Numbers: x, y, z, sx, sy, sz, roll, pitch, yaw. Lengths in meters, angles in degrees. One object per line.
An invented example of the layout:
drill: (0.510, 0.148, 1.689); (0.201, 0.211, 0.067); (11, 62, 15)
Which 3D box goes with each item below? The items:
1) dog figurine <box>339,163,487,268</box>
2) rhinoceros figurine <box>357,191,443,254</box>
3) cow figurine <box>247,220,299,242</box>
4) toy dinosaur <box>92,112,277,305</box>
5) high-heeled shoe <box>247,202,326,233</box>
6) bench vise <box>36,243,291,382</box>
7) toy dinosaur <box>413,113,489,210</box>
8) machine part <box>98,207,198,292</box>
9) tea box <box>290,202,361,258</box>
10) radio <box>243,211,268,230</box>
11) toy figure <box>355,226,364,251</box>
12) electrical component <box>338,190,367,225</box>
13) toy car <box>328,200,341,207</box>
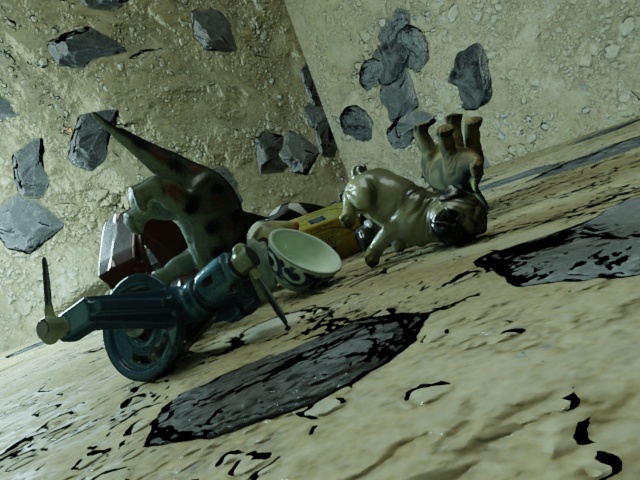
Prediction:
dog figurine: (0.135, -0.060, 0.779); (0.190, 0.172, 0.121); (-27, 8, 46)
rhinoceros figurine: (0.159, -0.027, 0.942); (0.190, 0.073, 0.112); (-19, 14, 1)
cow figurine: (-0.122, 0.040, 1.003); (0.127, 0.085, 0.194); (12, -43, -19)
toy dinosaur: (-0.176, -0.024, 0.812); (0.131, 0.404, 0.192); (19, 42, 41)
high-heeled shoe: (-0.084, 0.001, 1.125); (0.249, 0.086, 0.145); (-14, 36, 13)
bench vise: (-0.177, 0.079, 0.585); (0.224, 0.129, 0.240); (-27, -17, 25)
toy dinosaur: (0.253, -0.147, 1.078); (0.105, 0.198, 0.471); (-11, 14, 3)
machine part: (-0.299, 0.049, 0.982); (0.087, 0.200, 0.202); (-27, 46, 13)
tea box: (-0.002, -0.003, 1.101); (0.170, 0.098, 0.068); (-23, 29, -16)
radio: (-0.130, -0.009, 1.376); (0.229, 0.073, 0.131); (16, -12, -19)
toy figure: (0.143, -0.027, 1.042); (0.154, 0.064, 0.058); (-22, -11, -18)
electrical component: (0.099, -0.057, 1.172); (0.058, 0.134, 0.115); (-22, 1, -16)
toy car: (0.036, -0.019, 1.268); (0.162, 0.109, 0.103); (-30, 23, -14)
